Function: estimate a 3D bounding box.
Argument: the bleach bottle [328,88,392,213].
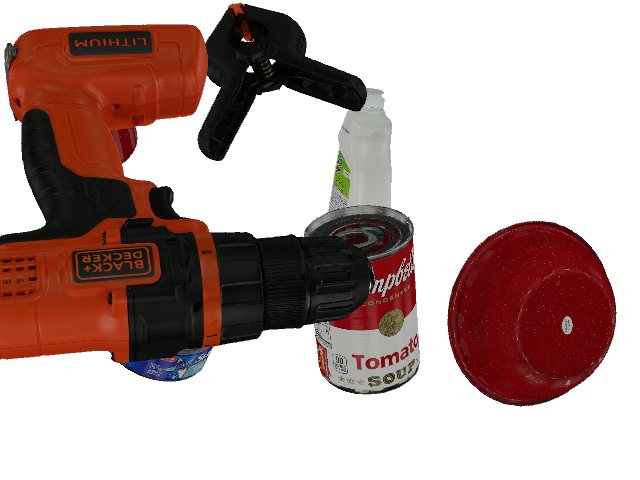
[{"bbox_3d":[0.048,-0.048,1.236,0.068,0.251,0.103,-2,22,-21],"label":"bleach bottle"}]

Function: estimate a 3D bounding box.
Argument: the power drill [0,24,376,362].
[{"bbox_3d":[-0.079,-0.028,0.518,0.184,0.188,0.057,-4,-42,-14],"label":"power drill"}]

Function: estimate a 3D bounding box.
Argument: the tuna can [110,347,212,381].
[{"bbox_3d":[-0.122,0.068,0.818,0.086,0.034,0.086,19,30,-12],"label":"tuna can"}]

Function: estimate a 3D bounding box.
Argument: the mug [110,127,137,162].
[{"bbox_3d":[-0.210,-0.119,0.942,0.093,0.081,0.117,-14,45,-9],"label":"mug"}]

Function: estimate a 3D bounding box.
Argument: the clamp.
[{"bbox_3d":[-0.033,-0.127,0.780,0.120,0.039,0.171,-10,44,0],"label":"clamp"}]

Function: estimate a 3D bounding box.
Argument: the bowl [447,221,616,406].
[{"bbox_3d":[0.190,0.066,0.894,0.162,0.162,0.055,0,6,-20],"label":"bowl"}]

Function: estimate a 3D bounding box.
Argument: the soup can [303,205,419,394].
[{"bbox_3d":[0.027,0.038,0.679,0.068,0.102,0.068,-5,29,2],"label":"soup can"}]
